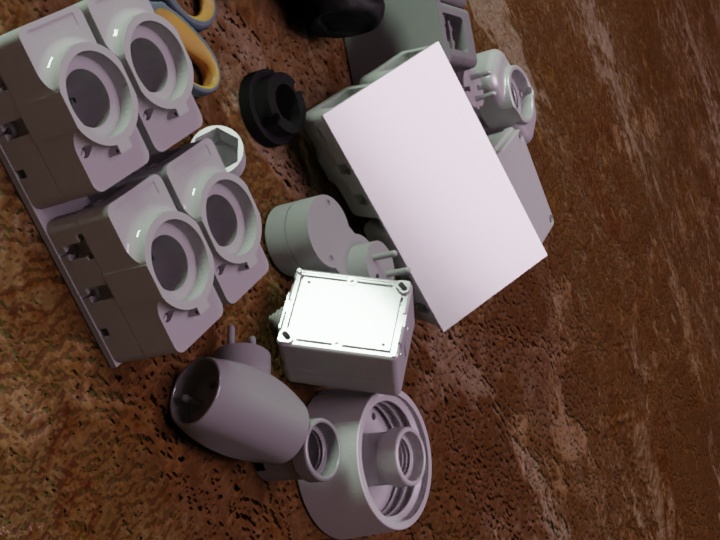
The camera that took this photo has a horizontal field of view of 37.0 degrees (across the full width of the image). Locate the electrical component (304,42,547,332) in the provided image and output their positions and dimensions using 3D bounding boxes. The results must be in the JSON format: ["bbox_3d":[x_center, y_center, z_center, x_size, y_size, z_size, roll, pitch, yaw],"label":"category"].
[{"bbox_3d":[0.048,-0.062,0.818,0.105,0.060,0.186,-35,108,-16],"label":"electrical component"}]

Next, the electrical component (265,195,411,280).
[{"bbox_3d":[0.000,0.000,0.769,0.138,0.074,0.052,51,41,-37],"label":"electrical component"}]

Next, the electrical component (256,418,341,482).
[{"bbox_3d":[-0.042,0.117,0.693,0.040,0.046,0.040,24,61,-52],"label":"electrical component"}]

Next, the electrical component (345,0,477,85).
[{"bbox_3d":[0.034,-0.229,0.881,0.062,0.089,0.150,-7,86,-58],"label":"electrical component"}]

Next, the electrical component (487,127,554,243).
[{"bbox_3d":[0.126,-0.061,1.002,0.108,0.056,0.108,-49,121,-52],"label":"electrical component"}]

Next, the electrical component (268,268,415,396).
[{"bbox_3d":[-0.014,0.043,0.730,0.061,0.096,0.061,83,17,-54],"label":"electrical component"}]

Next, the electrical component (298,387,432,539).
[{"bbox_3d":[0.011,0.133,0.756,0.108,0.060,0.108,24,61,-53],"label":"electrical component"}]

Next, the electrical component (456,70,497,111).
[{"bbox_3d":[0.084,-0.155,0.946,0.047,0.077,0.065,-19,97,-57],"label":"electrical component"}]

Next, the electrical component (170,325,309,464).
[{"bbox_3d":[-0.073,0.071,0.661,0.077,0.043,0.079,32,42,-41],"label":"electrical component"}]

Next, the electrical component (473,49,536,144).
[{"bbox_3d":[0.130,-0.162,1.036,0.095,0.059,0.053,50,42,-37],"label":"electrical component"}]

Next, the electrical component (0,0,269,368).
[{"bbox_3d":[-0.128,-0.055,0.600,0.105,0.060,0.186,-48,120,-52],"label":"electrical component"}]
